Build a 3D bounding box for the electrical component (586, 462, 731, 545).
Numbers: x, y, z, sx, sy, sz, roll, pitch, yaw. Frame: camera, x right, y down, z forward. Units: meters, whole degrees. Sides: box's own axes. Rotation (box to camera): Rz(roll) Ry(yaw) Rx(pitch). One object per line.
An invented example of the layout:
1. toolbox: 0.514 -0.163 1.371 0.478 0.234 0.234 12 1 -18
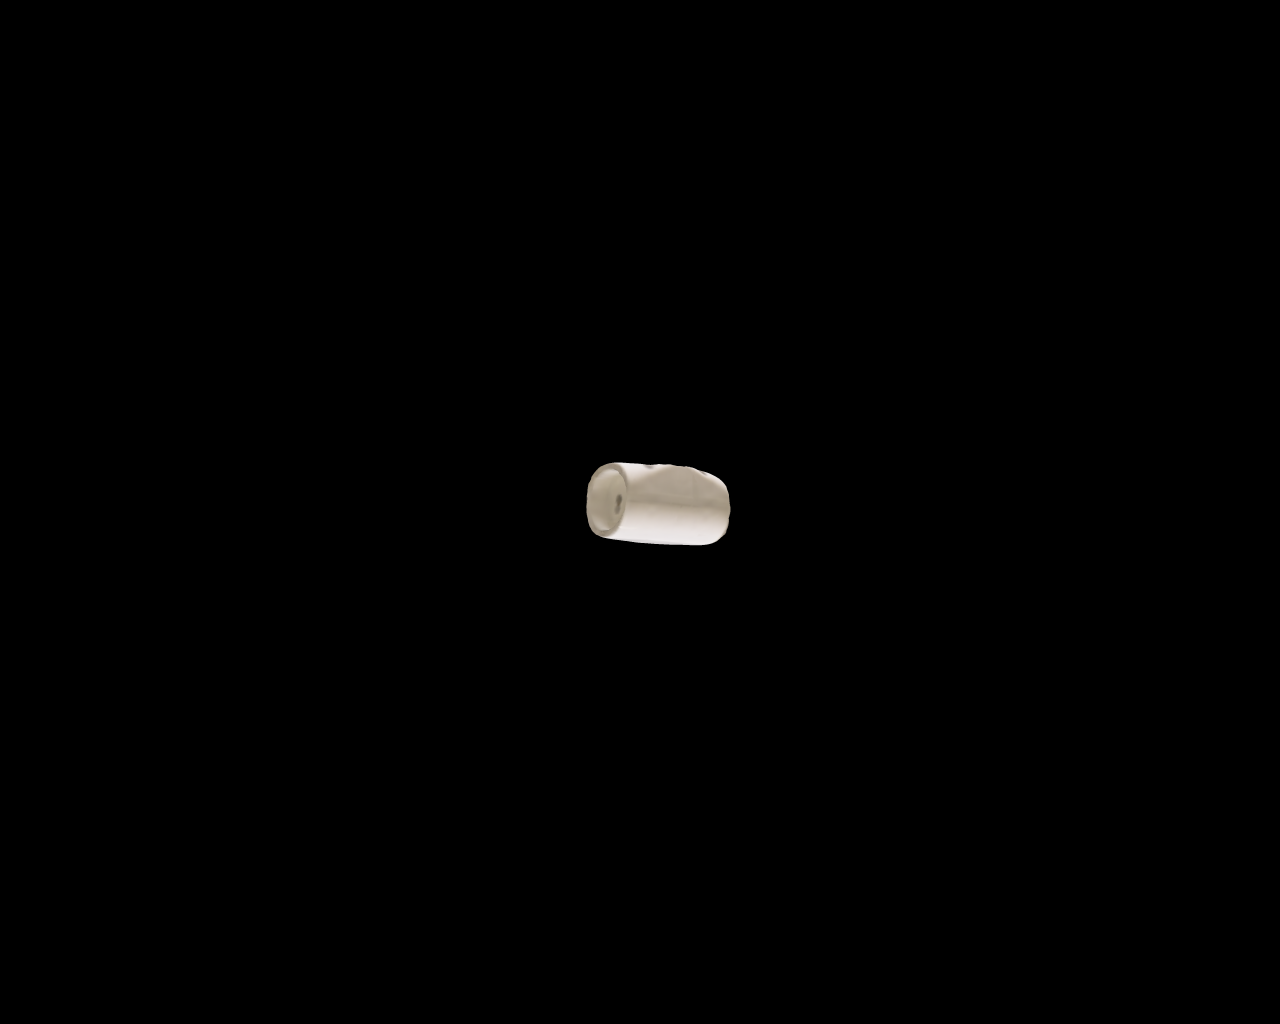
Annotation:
1. electrical component: 0.001 -0.003 0.650 0.077 0.044 0.079 5 -9 -36
